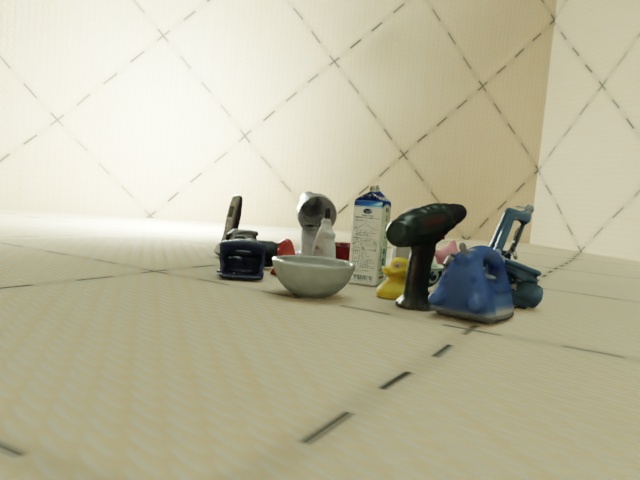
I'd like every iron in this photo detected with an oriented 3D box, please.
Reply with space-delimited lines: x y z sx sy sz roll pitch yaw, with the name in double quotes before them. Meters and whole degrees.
"iron" 0.308 0.073 1.082 0.118 0.141 0.259 8 5 37

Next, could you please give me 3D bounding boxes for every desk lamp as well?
"desk lamp" -0.030 -0.043 1.764 0.118 0.213 0.203 4 5 -14

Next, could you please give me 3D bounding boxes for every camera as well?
"camera" -0.167 0.025 1.451 0.137 0.101 0.143 3 5 -20

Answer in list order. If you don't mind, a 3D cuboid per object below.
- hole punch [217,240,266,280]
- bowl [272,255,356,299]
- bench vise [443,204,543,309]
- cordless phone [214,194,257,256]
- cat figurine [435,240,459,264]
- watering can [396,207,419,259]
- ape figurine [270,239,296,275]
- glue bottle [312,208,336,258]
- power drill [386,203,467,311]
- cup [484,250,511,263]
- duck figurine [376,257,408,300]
"hole punch" -0.177 0.042 1.290 0.109 0.091 0.101 4 4 -8
"bowl" -0.015 0.075 1.133 0.167 0.075 0.167 5 4 0
"bench vise" 0.372 0.031 1.190 0.208 0.220 0.121 3 5 -20
"cordless phone" -0.234 -0.036 1.624 0.094 0.185 0.147 2 5 -36
"cat figurine" 0.345 0.061 1.445 0.127 0.118 0.067 5 4 6
"watering can" 0.270 -0.001 1.665 0.101 0.194 0.172 4 5 -16
"ape figurine" -0.084 0.042 1.381 0.076 0.092 0.078 6 5 13
"glue bottle" 0.013 0.005 1.440 0.037 0.173 0.077 2 5 -33
"power drill" 0.211 0.028 1.124 0.075 0.208 0.230 9 6 42
"cup" 0.462 0.072 1.578 0.117 0.095 0.092 6 5 16
"duck figurine" 0.170 0.080 1.210 0.105 0.086 0.077 3 5 -28
